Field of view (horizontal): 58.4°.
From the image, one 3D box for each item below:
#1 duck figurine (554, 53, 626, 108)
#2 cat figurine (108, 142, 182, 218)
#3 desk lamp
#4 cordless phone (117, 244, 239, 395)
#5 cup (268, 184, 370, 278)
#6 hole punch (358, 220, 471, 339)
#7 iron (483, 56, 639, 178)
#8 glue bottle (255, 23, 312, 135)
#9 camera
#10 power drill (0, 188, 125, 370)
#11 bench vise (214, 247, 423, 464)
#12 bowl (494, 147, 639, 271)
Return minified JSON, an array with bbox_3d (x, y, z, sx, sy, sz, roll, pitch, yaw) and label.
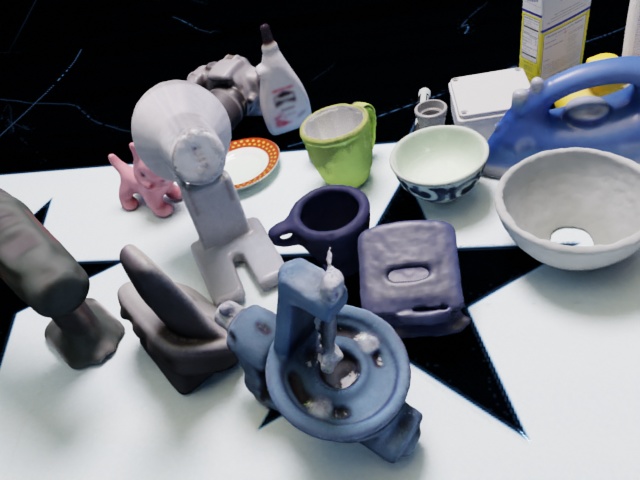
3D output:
[{"bbox_3d":[0.375,-0.211,0.778,0.104,0.086,0.077,8,48,23],"label":"duck figurine"},{"bbox_3d":[-0.247,-0.098,0.819,0.127,0.118,0.067,10,49,25],"label":"cat figurine"},{"bbox_3d":[-0.133,-0.066,0.681,0.118,0.214,0.202,-26,44,-10],"label":"desk lamp"},{"bbox_3d":[-0.161,0.055,0.584,0.094,0.185,0.147,-40,48,-24],"label":"cordless phone"},{"bbox_3d":[0.006,0.002,0.657,0.118,0.095,0.091,-18,43,-2],"label":"cup"},{"bbox_3d":[0.096,0.041,0.593,0.108,0.091,0.101,-7,44,10],"label":"hole punch"},{"bbox_3d":[0.316,-0.155,0.696,0.258,0.142,0.118,-8,43,9],"label":"iron"},{"bbox_3d":[-0.065,-0.248,0.881,0.078,0.173,0.037,-24,43,-9],"label":"glue bottle"},{"bbox_3d":[-0.169,-0.238,0.954,0.142,0.101,0.137,9,48,24],"label":"camera"},{"bbox_3d":[-0.308,0.040,0.627,0.228,0.209,0.076,27,57,36],"label":"power drill"},{"bbox_3d":[-0.022,0.092,0.480,0.206,0.220,0.121,5,47,21],"label":"bench vise"},{"bbox_3d":[0.275,-0.023,0.619,0.167,0.075,0.167,-8,43,8],"label":"bowl"}]
